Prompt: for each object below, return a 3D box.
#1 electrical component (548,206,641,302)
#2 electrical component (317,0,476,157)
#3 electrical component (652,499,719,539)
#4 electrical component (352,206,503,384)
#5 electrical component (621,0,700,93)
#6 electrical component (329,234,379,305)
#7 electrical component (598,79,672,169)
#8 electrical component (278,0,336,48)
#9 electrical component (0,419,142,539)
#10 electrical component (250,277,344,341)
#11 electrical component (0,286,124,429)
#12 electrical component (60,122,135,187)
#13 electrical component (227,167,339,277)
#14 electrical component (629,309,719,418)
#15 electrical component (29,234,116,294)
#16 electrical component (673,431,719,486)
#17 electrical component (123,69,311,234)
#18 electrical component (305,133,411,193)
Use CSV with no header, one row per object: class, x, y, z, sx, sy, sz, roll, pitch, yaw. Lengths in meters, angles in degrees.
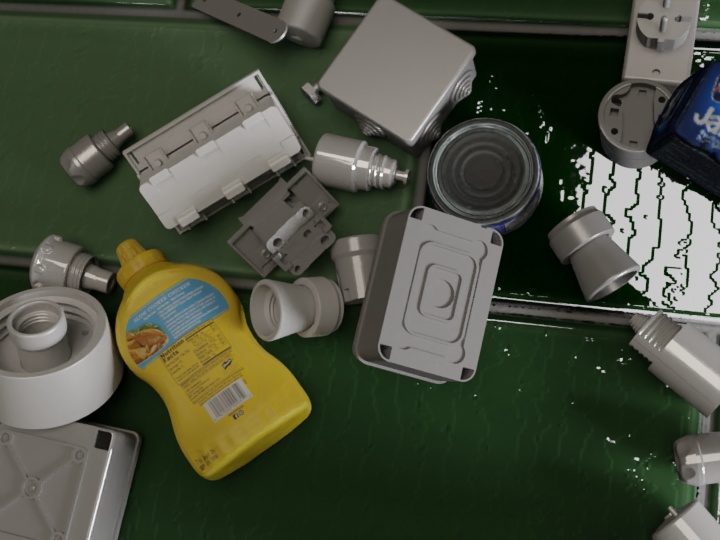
electrical component,0.166,-0.012,0.764,0.045,0.045,0.055,-32,73,3
electrical component,0.031,-0.146,0.820,0.100,0.048,0.099,34,86,17
electrical component,0.229,0.188,0.708,0.040,0.040,0.078,-40,73,0
electrical component,0.046,0.019,0.761,0.078,0.057,0.113,17,80,-18
electrical component,0.218,-0.174,0.774,0.047,0.075,0.083,8,79,13
electrical component,0.000,0.000,0.799,0.040,0.040,0.046,-10,81,9
electrical component,0.200,-0.103,0.777,0.055,0.047,0.055,-3,77,11
electrical component,-0.038,-0.214,0.854,0.040,0.040,0.078,19,82,15
electrical component,-0.231,0.163,0.799,0.109,0.056,0.108,10,80,13
electrical component,-0.046,0.028,0.783,0.045,0.055,0.045,5,96,54
electrical component,-0.234,0.057,0.794,0.108,0.060,0.108,-1,40,1
electrical component,-0.209,-0.096,0.865,0.061,0.035,0.035,-38,73,-1
electrical component,-0.053,-0.031,0.798,0.081,0.042,0.064,-45,30,0
electrical component,0.220,0.058,0.738,0.081,0.043,0.043,41,88,17
electrical component,-0.223,0.002,0.842,0.062,0.048,0.048,17,81,8
electrical component,0.244,0.125,0.723,0.061,0.035,0.035,-9,76,8
electrical component,-0.108,-0.085,0.820,0.121,0.063,0.078,-31,114,3
electrical component,0.000,-0.078,0.816,0.078,0.040,0.040,14,80,14
